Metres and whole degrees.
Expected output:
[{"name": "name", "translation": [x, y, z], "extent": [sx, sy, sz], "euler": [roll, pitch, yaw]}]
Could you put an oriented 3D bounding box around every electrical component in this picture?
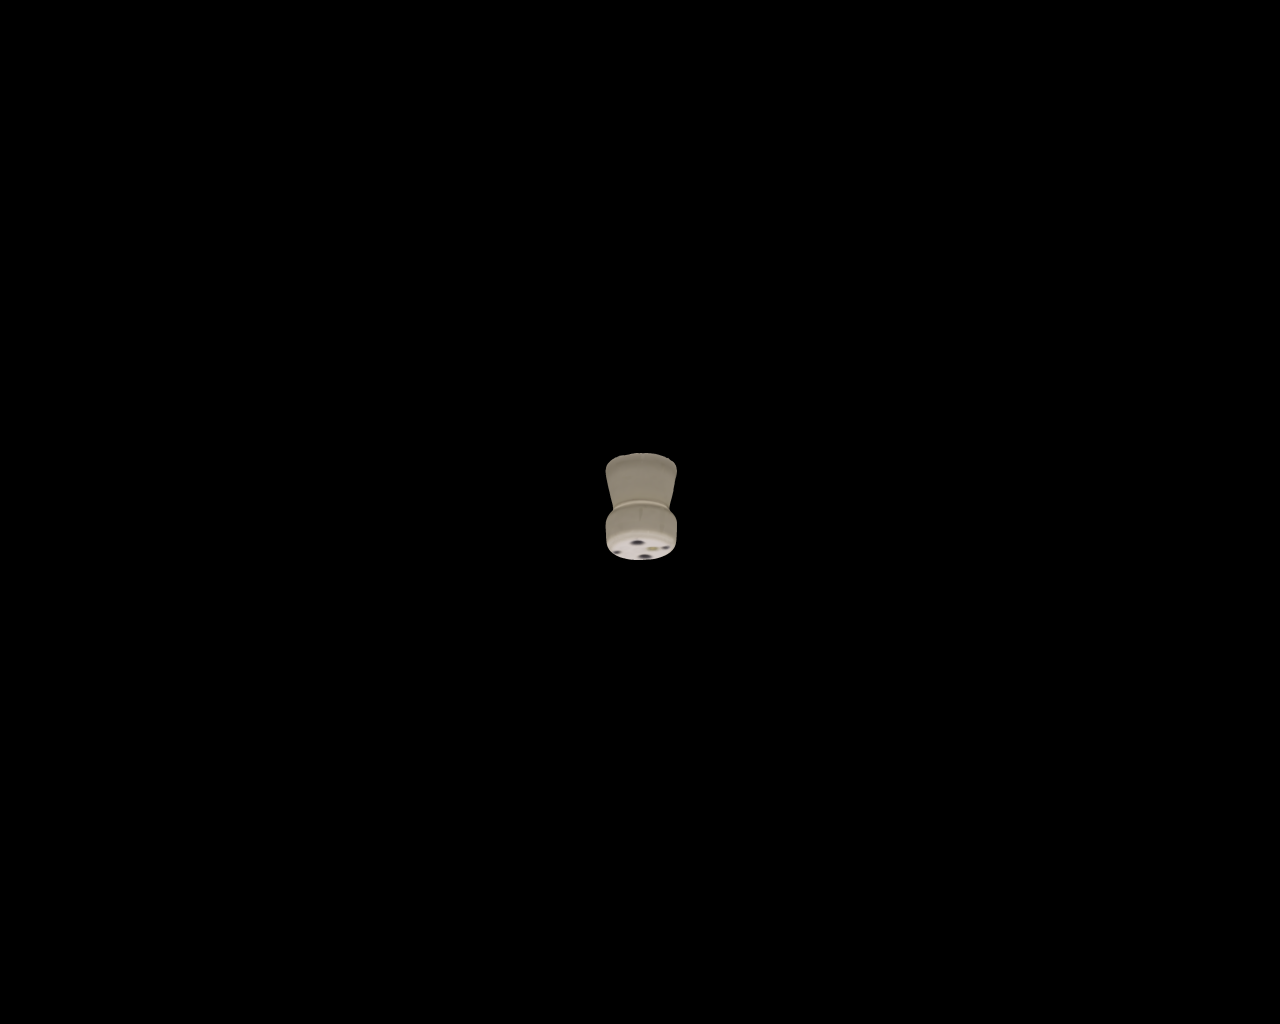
[{"name": "electrical component", "translation": [0.001, -0.003, 0.650], "extent": [0.045, 0.055, 0.044], "euler": [0, -24, 0]}]
